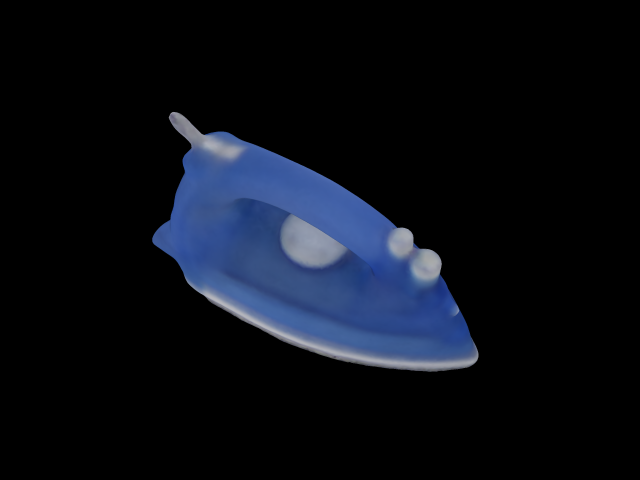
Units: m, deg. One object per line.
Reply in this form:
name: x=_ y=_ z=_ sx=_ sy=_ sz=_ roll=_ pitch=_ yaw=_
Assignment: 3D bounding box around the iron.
iron: x=0.004 y=0.001 z=0.400 sx=0.257 sy=0.141 sz=0.119 roll=25 pitch=63 yaw=14
